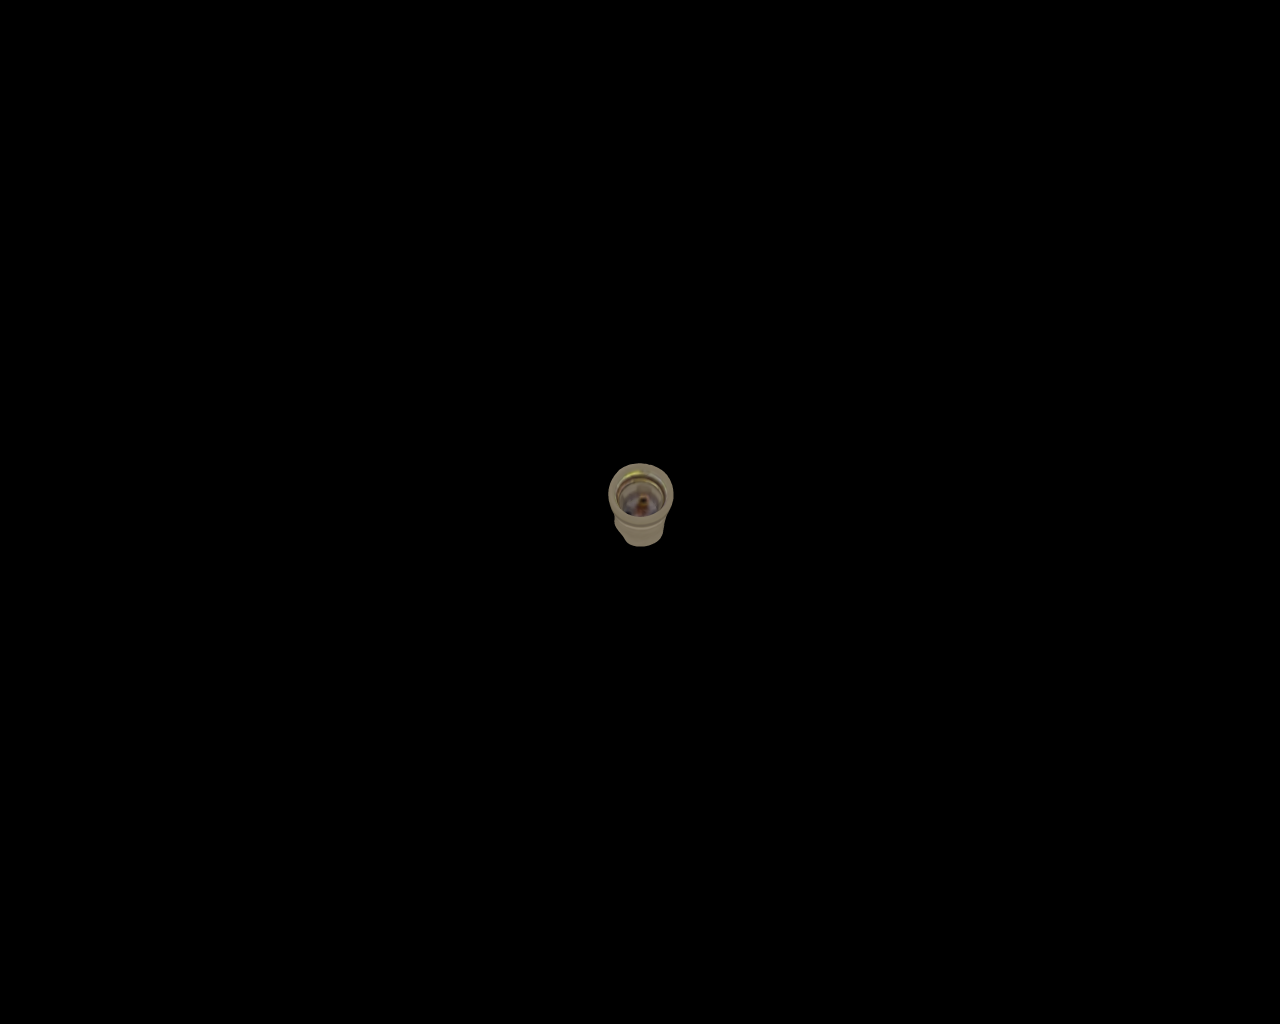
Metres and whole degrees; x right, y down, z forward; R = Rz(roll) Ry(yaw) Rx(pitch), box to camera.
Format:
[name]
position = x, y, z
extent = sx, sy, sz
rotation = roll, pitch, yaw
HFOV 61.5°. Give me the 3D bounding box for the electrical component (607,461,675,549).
[electrical component]
position = 0.001, -0.003, 0.650
extent = 0.040, 0.040, 0.046
rotation = 0, -28, 0
